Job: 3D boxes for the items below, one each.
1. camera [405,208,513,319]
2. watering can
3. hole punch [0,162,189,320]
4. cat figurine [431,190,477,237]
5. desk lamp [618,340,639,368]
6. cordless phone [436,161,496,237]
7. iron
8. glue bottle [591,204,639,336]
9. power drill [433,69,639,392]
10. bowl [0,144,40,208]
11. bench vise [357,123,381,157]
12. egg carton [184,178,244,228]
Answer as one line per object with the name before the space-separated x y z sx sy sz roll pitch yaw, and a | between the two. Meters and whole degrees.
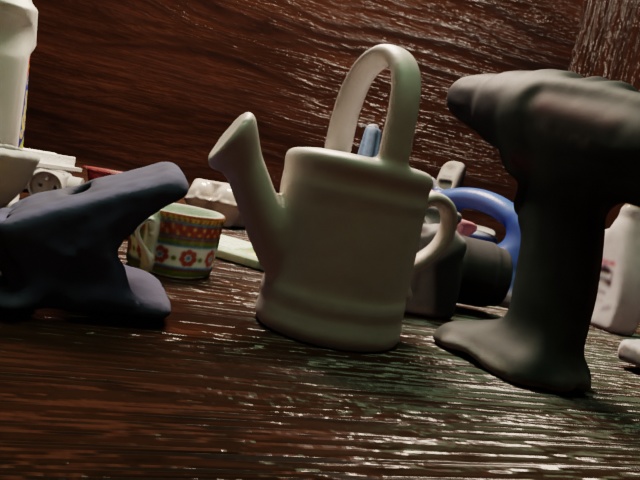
camera | 0.123 0.018 0.569 0.137 0.101 0.143 11 5 -2
watering can | 0.017 -0.034 0.378 0.173 0.194 0.100 6 7 -45
hole punch | -0.133 -0.008 0.332 0.101 0.091 0.108 9 6 -25
cat figurine | 0.117 -0.003 0.693 0.127 0.118 0.067 15 6 33
desk lamp | 0.369 0.020 0.467 0.204 0.213 0.117 8 6 -33
cordless phone | 0.229 -0.039 0.958 0.094 0.185 0.147 7 7 -38
iron | 0.211 -0.001 0.743 0.119 0.141 0.257 8 6 -37
glue bottle | 0.348 0.018 0.663 0.037 0.173 0.078 10 5 -14
power drill | 0.148 -0.016 0.394 0.076 0.208 0.228 8 6 -30
bowl | -0.331 -0.054 0.481 0.167 0.075 0.167 11 5 -1
bench vise | 0.081 -0.086 0.943 0.122 0.220 0.207 10 5 -16
egg carton | -0.160 -0.062 0.985 0.107 0.069 0.151 13 5 16
